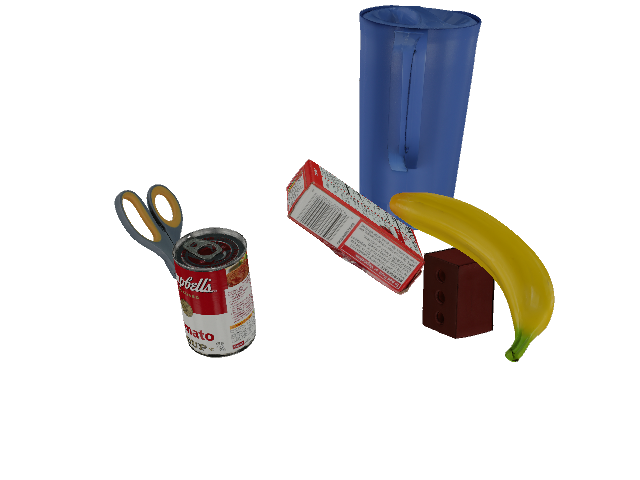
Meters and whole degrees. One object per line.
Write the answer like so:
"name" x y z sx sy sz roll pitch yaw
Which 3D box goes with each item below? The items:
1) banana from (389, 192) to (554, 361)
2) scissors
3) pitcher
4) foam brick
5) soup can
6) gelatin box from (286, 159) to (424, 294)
"banana" 0.128 0.012 0.843 0.069 0.037 0.198 -16 43 -19
"scissors" -0.157 0.017 1.217 0.016 0.201 0.096 -28 17 38
"pitcher" 0.101 -0.136 1.200 0.149 0.243 0.145 -11 26 -30
"foam brick" 0.136 0.051 1.054 0.051 0.078 0.053 -12 19 -34
"soup can" -0.097 0.048 0.986 0.068 0.102 0.068 -3 33 2
"gelatin box" 0.021 -0.009 0.676 0.089 0.030 0.073 35 12 -11
